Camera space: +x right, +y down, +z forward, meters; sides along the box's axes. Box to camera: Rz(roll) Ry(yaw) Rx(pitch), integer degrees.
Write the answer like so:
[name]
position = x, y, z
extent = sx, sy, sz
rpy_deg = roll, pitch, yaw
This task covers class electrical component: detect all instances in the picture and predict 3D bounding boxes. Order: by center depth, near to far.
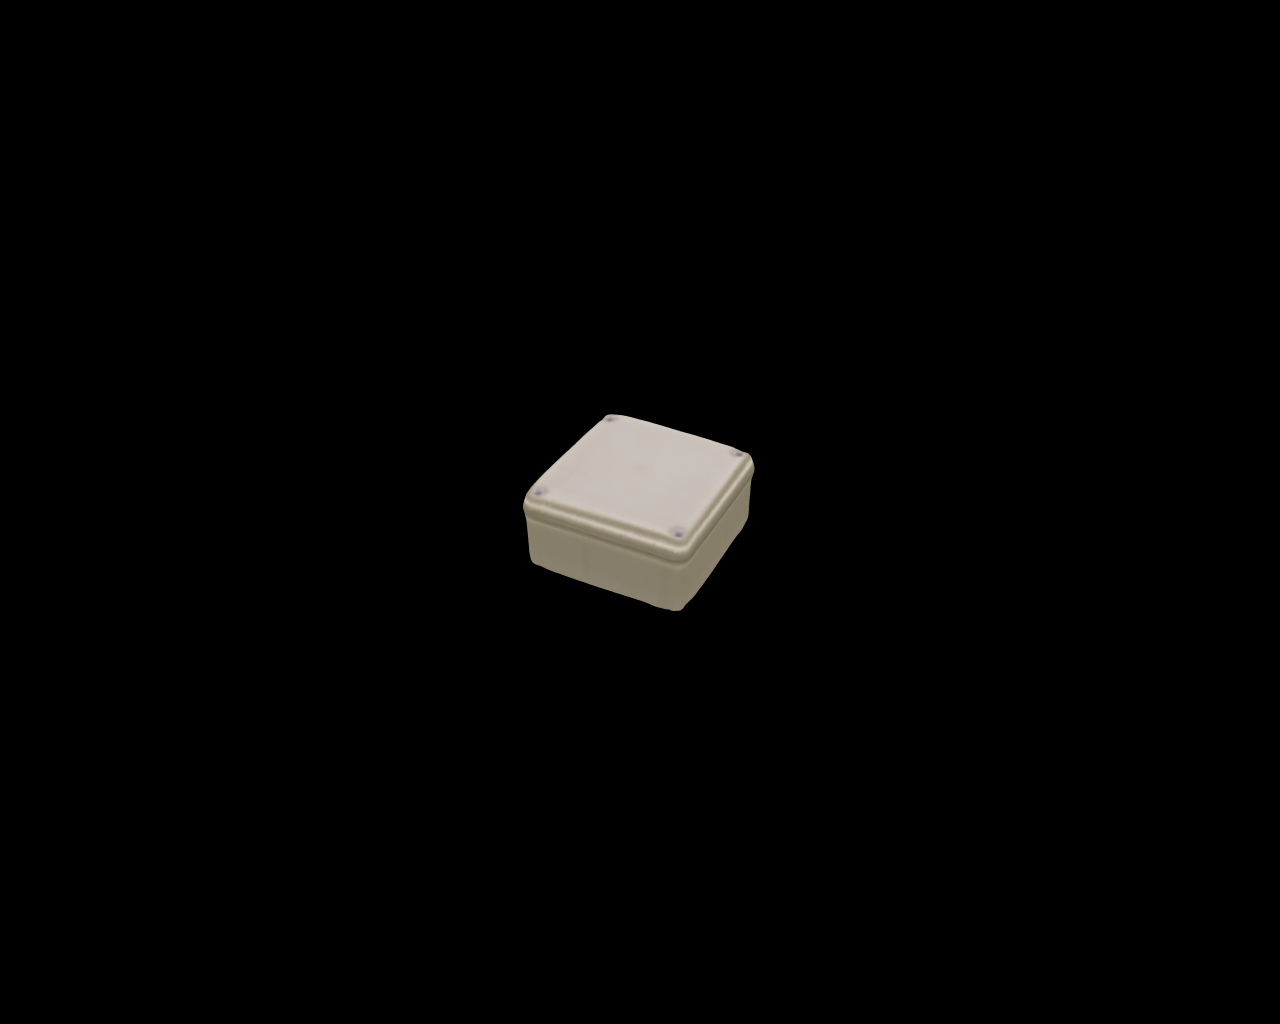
[electrical component]
position = 0.001, -0.003, 0.650
extent = 0.109, 0.056, 0.109
rpy_deg = 17, 40, 22
